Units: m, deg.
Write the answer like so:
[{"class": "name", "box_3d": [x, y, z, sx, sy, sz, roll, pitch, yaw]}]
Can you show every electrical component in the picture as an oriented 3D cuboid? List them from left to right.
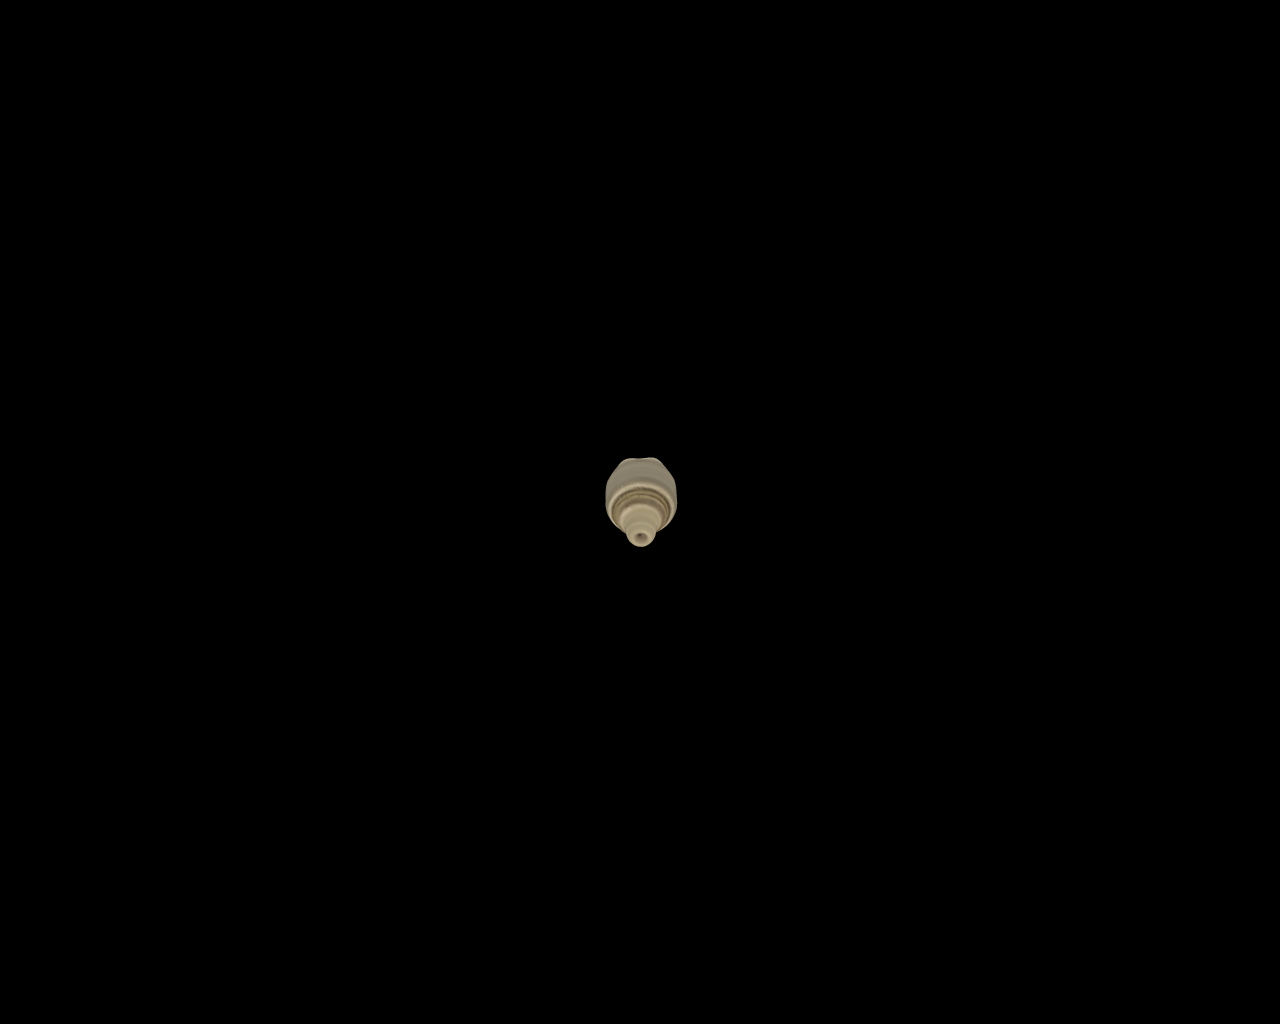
[{"class": "electrical component", "box_3d": [0.001, -0.003, 0.650, 0.043, 0.043, 0.062, 0, 37, 0]}]
